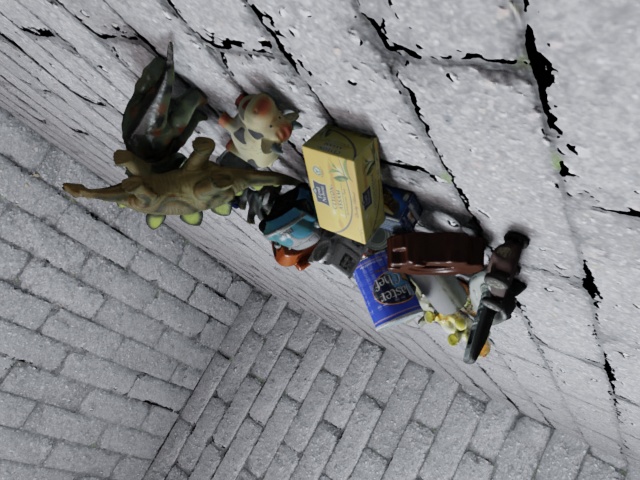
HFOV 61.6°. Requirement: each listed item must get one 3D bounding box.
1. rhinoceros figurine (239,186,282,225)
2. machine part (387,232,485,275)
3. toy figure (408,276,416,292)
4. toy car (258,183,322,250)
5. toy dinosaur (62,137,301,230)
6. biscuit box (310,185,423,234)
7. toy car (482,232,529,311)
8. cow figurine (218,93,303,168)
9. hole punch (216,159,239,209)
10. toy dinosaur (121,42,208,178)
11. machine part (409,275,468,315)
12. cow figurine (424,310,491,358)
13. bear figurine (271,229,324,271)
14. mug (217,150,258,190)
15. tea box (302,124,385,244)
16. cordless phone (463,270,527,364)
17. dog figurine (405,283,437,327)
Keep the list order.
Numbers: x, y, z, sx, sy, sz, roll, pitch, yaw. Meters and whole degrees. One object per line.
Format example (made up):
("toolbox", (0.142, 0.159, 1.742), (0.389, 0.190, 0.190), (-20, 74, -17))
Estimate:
("rhinoceros figurine", (-0.124, -0.089, 1.229), (0.073, 0.112, 0.190), (11, -165, -28))
("machine part", (0.198, 0.028, 0.930), (0.179, 0.056, 0.179), (1, 169, 0))
("toy figure", (0.145, 0.069, 1.207), (0.180, 0.089, 0.082), (39, 172, 44))
("toy car", (-0.045, -0.034, 1.039), (0.102, 0.109, 0.162), (57, -162, -22))
("toy dinosaur", (-0.228, -0.102, 1.017), (0.471, 0.105, 0.198), (-5, 161, -20))
("biscuit box", (0.078, -0.070, 0.958), (0.203, 0.059, 0.062), (20, 165, 34))
("toy car", (0.299, 0.055, 0.888), (0.053, 0.089, 0.202), (22, 166, 21))
("cow figurine", (-0.097, -0.175, 0.883), (0.127, 0.085, 0.195), (35, 166, 5))
("hole punch", (-0.233, -0.134, 1.344), (0.142, 0.092, 0.116), (28, 172, -7))
("toy dinosaur", (-0.304, -0.202, 0.994), (0.131, 0.192, 0.404), (27, 169, 2))
("machine part", (0.231, 0.076, 1.093), (0.079, 0.079, 0.243), (12, 151, 53))
("cow figurine", (0.323, 0.203, 1.202), (0.098, 0.068, 0.168), (15, -157, -46))
("bear figurine", (-0.003, -0.002, 1.160), (0.196, 0.120, 0.132), (-8, 155, -13))
("mug", (-0.177, -0.153, 1.167), (0.109, 0.081, 0.107), (40, 174, -20))
("tea box", (0.041, -0.085, 0.838), (0.098, 0.068, 0.169), (21, 144, 32))
("cordless phone", (0.313, 0.157, 1.038), (0.089, 0.184, 0.146), (24, 167, 5))
("dog figurine", (0.214, 0.101, 1.302), (0.172, 0.121, 0.191), (21, -157, -47))
